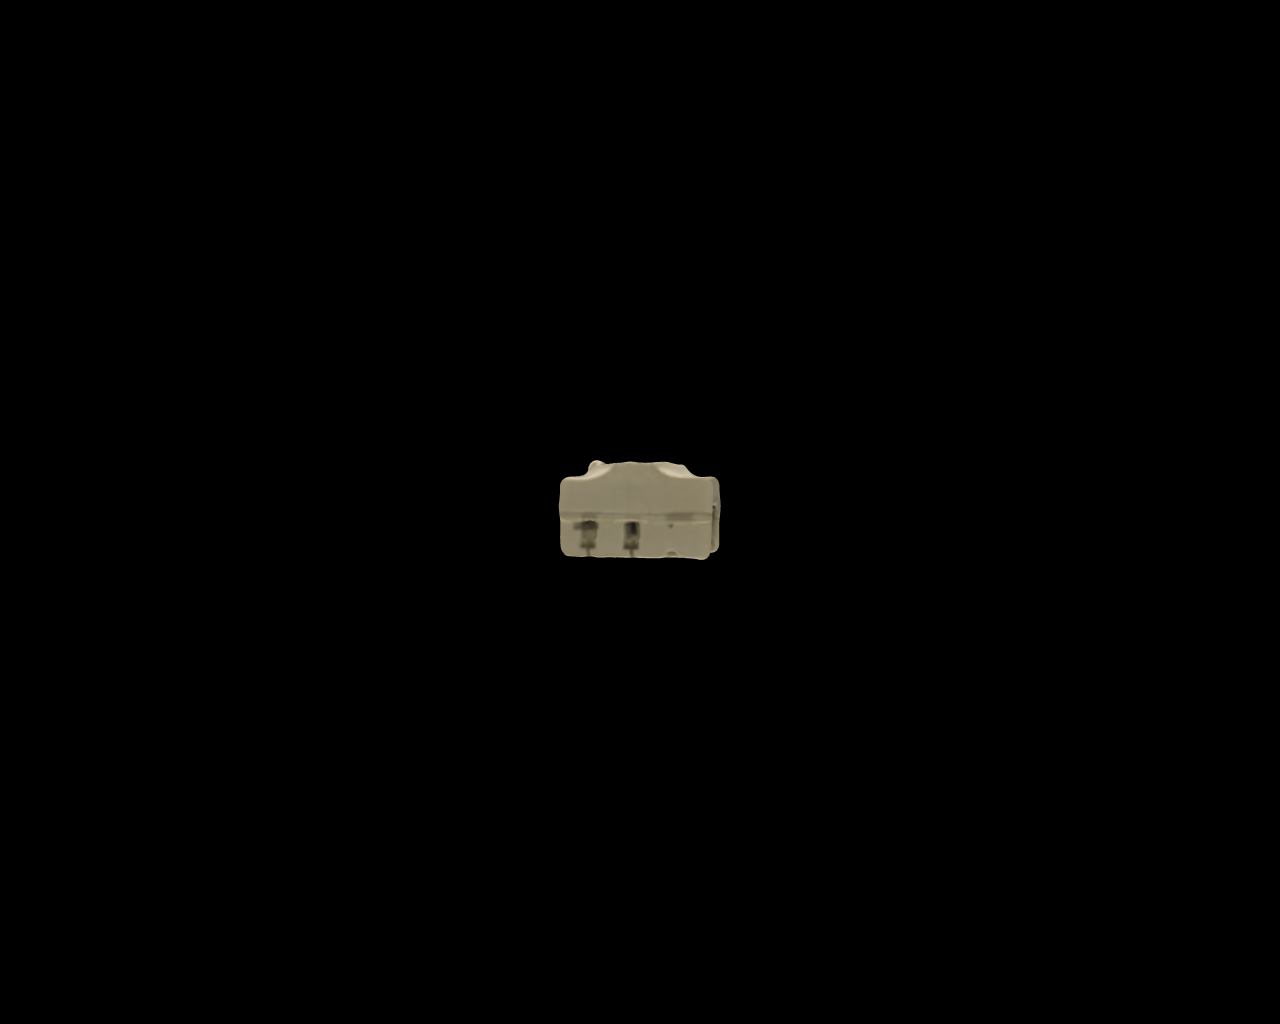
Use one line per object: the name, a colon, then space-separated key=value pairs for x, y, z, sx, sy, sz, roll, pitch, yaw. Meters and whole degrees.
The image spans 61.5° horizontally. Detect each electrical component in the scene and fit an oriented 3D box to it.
electrical component: x=0.001 y=-0.003 z=0.650 sx=0.089 sy=0.055 sz=0.050 roll=1 pitch=4 yaw=11
